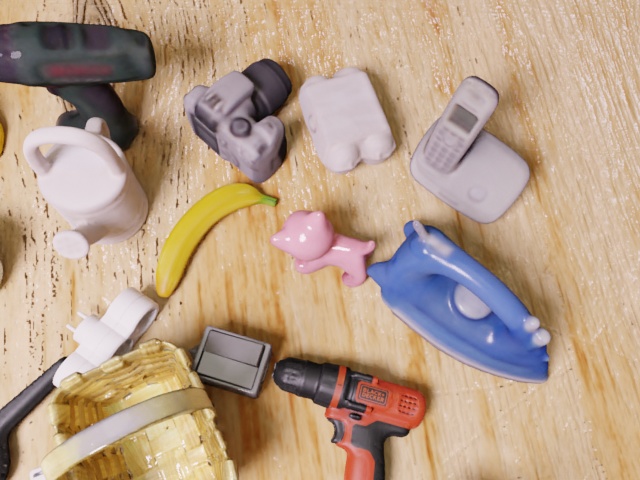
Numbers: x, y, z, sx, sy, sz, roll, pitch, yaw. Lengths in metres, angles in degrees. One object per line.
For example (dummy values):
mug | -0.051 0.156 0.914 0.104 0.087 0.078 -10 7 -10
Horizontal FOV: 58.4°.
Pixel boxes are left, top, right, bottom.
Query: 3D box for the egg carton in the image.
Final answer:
egg carton | 0.034 -0.165 0.786 0.107 0.069 0.150 -18 72 -10

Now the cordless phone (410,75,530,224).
cordless phone | 0.201 -0.112 0.718 0.147 0.185 0.094 34 71 8

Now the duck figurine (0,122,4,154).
duck figurine | -0.463 -0.154 0.734 0.077 0.086 0.104 -27 74 -13

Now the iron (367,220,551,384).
iron | 0.187 0.073 0.673 0.258 0.141 0.119 38 72 9

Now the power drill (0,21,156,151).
power drill | -0.307 -0.182 0.691 0.230 0.208 0.075 -12 71 -9

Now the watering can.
watering can | -0.267 -0.065 0.660 0.101 0.194 0.173 -20 73 -11

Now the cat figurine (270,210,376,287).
cat figurine | 0.006 0.002 0.697 0.128 0.118 0.067 12 70 0

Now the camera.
camera | -0.091 -0.175 0.763 0.143 0.101 0.137 41 72 10
